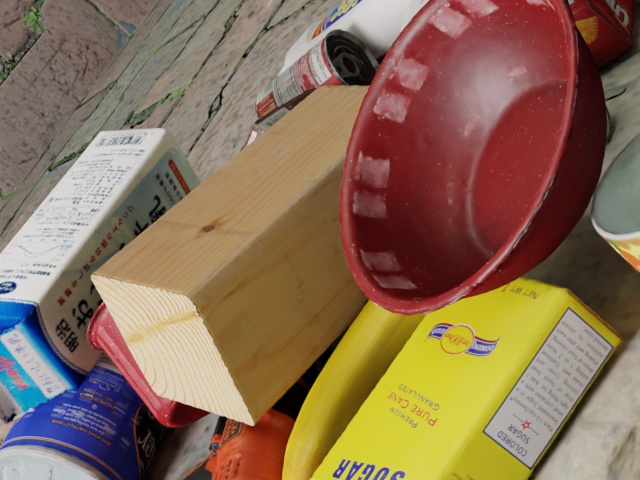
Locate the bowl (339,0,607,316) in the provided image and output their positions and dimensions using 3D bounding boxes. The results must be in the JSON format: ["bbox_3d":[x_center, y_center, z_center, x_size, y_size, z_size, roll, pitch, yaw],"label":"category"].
[{"bbox_3d":[0.075,-0.039,0.479,0.162,0.055,0.162,-38,43,47],"label":"bowl"}]

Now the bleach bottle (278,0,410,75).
[{"bbox_3d":[0.037,-0.199,1.008,0.251,0.068,0.102,-30,27,49],"label":"bleach bottle"}]

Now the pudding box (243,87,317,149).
[{"bbox_3d":[-0.029,-0.064,0.848,0.113,0.039,0.090,-39,-23,-56],"label":"pudding box"}]

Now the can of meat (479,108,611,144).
[{"bbox_3d":[0.098,-0.054,0.591,0.101,0.057,0.084,-30,8,-37],"label":"can of meat"}]

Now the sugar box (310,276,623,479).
[{"bbox_3d":[0.049,0.096,0.481,0.176,0.048,0.093,-52,20,-9],"label":"sugar box"}]

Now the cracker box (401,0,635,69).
[{"bbox_3d":[0.134,-0.167,0.732,0.164,0.072,0.213,-34,26,39],"label":"cracker box"}]

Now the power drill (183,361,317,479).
[{"bbox_3d":[-0.076,0.145,0.636,0.188,0.057,0.184,-43,13,22],"label":"power drill"}]

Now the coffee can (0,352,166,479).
[{"bbox_3d":[-0.164,0.131,0.783,0.103,0.102,0.140,-32,26,40],"label":"coffee can"}]

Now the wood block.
[{"bbox_3d":[-0.017,-0.001,0.622,0.091,0.090,0.205,8,41,44],"label":"wood block"}]

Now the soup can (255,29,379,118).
[{"bbox_3d":[-0.003,-0.134,0.963,0.102,0.068,0.068,-34,25,38],"label":"soup can"}]

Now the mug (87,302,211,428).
[{"bbox_3d":[-0.094,0.076,0.726,0.093,0.081,0.117,-37,-22,-14],"label":"mug"}]

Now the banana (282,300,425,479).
[{"bbox_3d":[0.035,0.054,0.575,0.197,0.037,0.070,-52,1,-16],"label":"banana"}]
